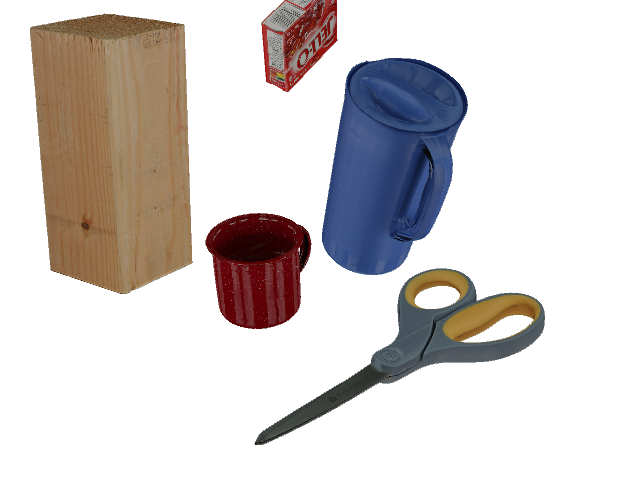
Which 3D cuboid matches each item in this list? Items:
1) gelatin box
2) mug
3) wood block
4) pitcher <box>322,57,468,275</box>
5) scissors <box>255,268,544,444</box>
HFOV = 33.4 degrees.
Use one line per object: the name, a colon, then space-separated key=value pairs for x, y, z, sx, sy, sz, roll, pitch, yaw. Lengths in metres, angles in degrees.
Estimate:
gelatin box: x=-0.017 y=-0.195 z=0.999 sx=0.030 sy=0.089 sz=0.073 roll=27 pitch=-33 yaw=21
mug: x=-0.053 y=0.026 z=1.040 sx=0.093 sy=0.081 sz=0.117 roll=23 pitch=40 yaw=35
wood block: x=-0.169 y=-0.074 z=0.878 sx=0.091 sy=0.206 sz=0.090 roll=15 pitch=25 yaw=31
pitcher: x=0.077 y=-0.070 z=1.205 sx=0.145 sy=0.243 sz=0.149 roll=21 pitch=44 yaw=9
scissors: x=0.036 y=0.059 z=0.614 sx=0.201 sy=0.016 sz=0.096 roll=-15 pitch=33 yaw=-23
